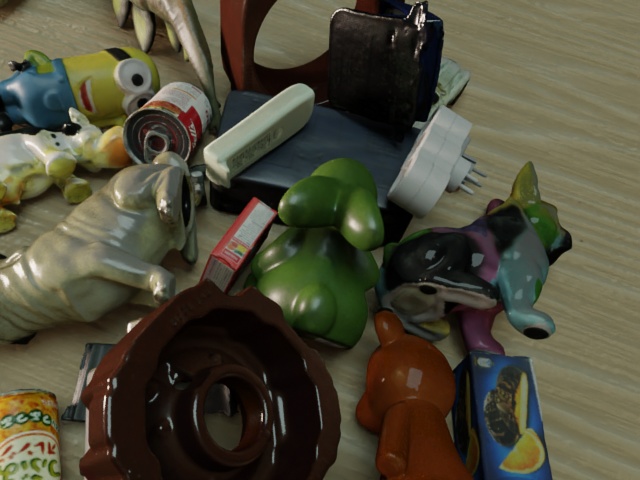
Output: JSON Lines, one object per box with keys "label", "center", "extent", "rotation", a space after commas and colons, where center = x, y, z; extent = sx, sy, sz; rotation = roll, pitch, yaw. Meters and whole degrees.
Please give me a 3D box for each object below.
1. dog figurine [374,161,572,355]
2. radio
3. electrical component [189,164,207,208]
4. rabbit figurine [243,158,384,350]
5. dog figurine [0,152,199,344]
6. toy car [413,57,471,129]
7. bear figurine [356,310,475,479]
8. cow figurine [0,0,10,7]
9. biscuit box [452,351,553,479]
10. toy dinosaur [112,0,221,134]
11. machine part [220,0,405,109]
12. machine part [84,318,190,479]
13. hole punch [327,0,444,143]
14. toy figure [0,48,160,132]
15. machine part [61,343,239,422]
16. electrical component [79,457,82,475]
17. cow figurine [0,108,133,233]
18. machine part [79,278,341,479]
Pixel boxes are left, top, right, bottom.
{"label": "dog figurine", "center": [0.165, 0.004, 0.550], "extent": [0.192, 0.108, 0.219], "rotation": [24, 51, -1]}
{"label": "radio", "center": [-0.003, -0.079, 0.595], "extent": [0.230, 0.073, 0.131], "rotation": [11, 56, -2]}
{"label": "electrical component", "center": [-0.164, -0.051, 0.559], "extent": [0.102, 0.045, 0.078], "rotation": [-6, 59, -16]}
{"label": "rabbit figurine", "center": [-0.001, -0.001, 0.471], "extent": [0.121, 0.159, 0.170], "rotation": [14, 75, 4]}
{"label": "dog figurine", "center": [-0.210, 0.002, 0.463], "extent": [0.191, 0.121, 0.172], "rotation": [1, 56, -2]}
{"label": "toy car", "center": [0.132, -0.186, 0.702], "extent": [0.074, 0.056, 0.202], "rotation": [34, 57, 12]}
{"label": "bear figurine", "center": [0.058, 0.163, 0.431], "extent": [0.132, 0.120, 0.196], "rotation": [-36, 30, 14]}
{"label": "cow figurine", "center": [-0.400, -0.375, 0.709], "extent": [0.127, 0.085, 0.195], "rotation": [17, 52, 8]}
{"label": "biscuit box", "center": [0.151, 0.198, 0.442], "extent": [0.059, 0.062, 0.203], "rotation": [7, 55, -6]}
{"label": "toy dinosaur", "center": [-0.214, -0.343, 0.652], "extent": [0.105, 0.198, 0.471], "rotation": [-20, 70, -21]}
{"label": "machine part", "center": [-0.012, -0.250, 0.628], "extent": [0.201, 0.201, 0.087], "rotation": [-16, 57, -21]}
{"label": "machine part", "center": [-0.121, 0.171, 0.367], "extent": [0.079, 0.079, 0.243], "rotation": [-5, 67, -14]}
{"label": "hole punch", "center": [0.079, -0.190, 0.573], "extent": [0.116, 0.142, 0.092], "rotation": [28, 39, 29]}
{"label": "toy figure", "center": [-0.270, -0.170, 0.598], "extent": [0.180, 0.082, 0.089], "rotation": [-16, 63, -18]}
{"label": "machine part", "center": [-0.136, 0.122, 0.453], "extent": [0.139, 0.039, 0.084], "rotation": [7, 50, -4]}
{"label": "electrical component", "center": [-0.137, 0.188, 0.417], "extent": [0.094, 0.021, 0.063], "rotation": [-4, 57, -13]}
{"label": "cow figurine", "center": [-0.279, -0.084, 0.549], "extent": [0.167, 0.068, 0.098], "rotation": [-29, 60, -28]}
{"label": "machine part", "center": [-0.066, 0.116, 0.355], "extent": [0.179, 0.056, 0.179], "rotation": [27, 49, -37]}
